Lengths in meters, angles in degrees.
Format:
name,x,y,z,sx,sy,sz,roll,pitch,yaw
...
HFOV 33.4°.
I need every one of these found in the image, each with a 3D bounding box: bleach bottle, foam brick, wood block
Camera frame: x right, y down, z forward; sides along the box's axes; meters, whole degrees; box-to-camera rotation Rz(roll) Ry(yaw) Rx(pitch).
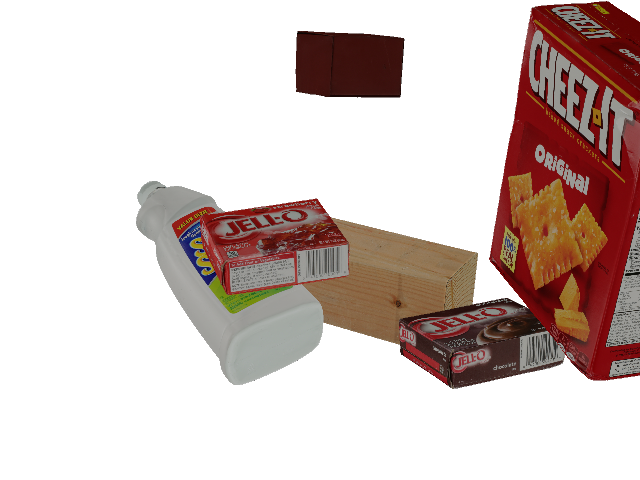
name,x,y,z,sx,sy,sz,roll,pitch,yaw
bleach bottle,-0.105,0.022,0.976,0.102,0.068,0.251,-21,44,-28
foam brick,0.025,-0.148,0.899,0.078,0.051,0.053,-5,16,-35
wood block,0.056,0.044,1.166,0.206,0.091,0.090,15,27,25

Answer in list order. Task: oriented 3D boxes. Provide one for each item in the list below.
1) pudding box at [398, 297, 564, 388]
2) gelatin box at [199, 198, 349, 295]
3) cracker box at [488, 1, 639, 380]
name,x,y,z,sx,sy,sz,roll,pitch,yaw
pudding box,0.135,0.084,0.898,0.113,0.039,0.090,-7,16,-22
gelatin box,-0.033,0.003,0.735,0.089,0.030,0.073,-8,28,-15
cracker box,0.191,-0.036,0.741,0.072,0.214,0.164,-7,34,-16
